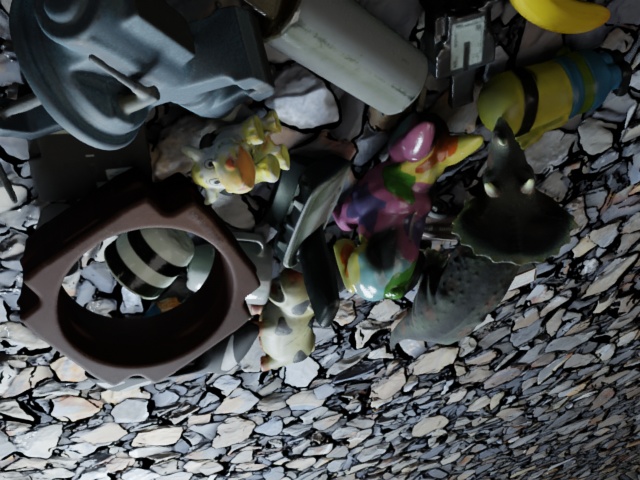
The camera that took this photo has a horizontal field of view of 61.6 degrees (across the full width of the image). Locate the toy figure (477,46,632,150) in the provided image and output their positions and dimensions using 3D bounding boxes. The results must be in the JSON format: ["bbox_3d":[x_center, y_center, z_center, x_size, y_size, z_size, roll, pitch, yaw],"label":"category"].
[{"bbox_3d":[0.278,-0.182,0.649,0.180,0.082,0.089,-20,128,4],"label":"toy figure"}]

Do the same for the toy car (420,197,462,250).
[{"bbox_3d":[0.222,-0.020,0.814,0.202,0.053,0.089,-2,137,-22],"label":"toy car"}]

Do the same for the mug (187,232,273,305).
[{"bbox_3d":[-0.119,0.035,0.704,0.107,0.081,0.109,4,138,-15],"label":"mug"}]

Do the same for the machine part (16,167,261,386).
[{"bbox_3d":[-0.183,0.041,0.562,0.201,0.087,0.201,-35,129,-2],"label":"machine part"}]

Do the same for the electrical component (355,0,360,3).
[{"bbox_3d":[0.066,-0.265,0.511,0.063,0.021,0.094,12,128,-33],"label":"electrical component"}]

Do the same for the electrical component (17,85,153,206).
[{"bbox_3d":[-0.230,-0.088,0.542,0.115,0.058,0.134,-4,135,-17],"label":"electrical component"}]

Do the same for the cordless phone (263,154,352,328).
[{"bbox_3d":[-0.001,-0.002,0.636,0.089,0.184,0.146,6,131,-23],"label":"cordless phone"}]

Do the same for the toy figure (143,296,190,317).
[{"bbox_3d":[-0.182,0.102,0.763,0.154,0.058,0.064,-10,131,-7],"label":"toy figure"}]

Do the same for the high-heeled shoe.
[{"bbox_3d":[-0.216,0.159,0.776,0.249,0.086,0.145,-31,149,28],"label":"high-heeled shoe"}]

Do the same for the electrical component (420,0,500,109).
[{"bbox_3d":[0.152,-0.208,0.588,0.075,0.048,0.119,-20,139,-2],"label":"electrical component"}]

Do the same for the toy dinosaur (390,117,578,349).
[{"bbox_3d":[0.183,0.054,0.688,0.192,0.131,0.404,-41,159,-60],"label":"toy dinosaur"}]

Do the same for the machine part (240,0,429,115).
[{"bbox_3d":[0.027,-0.192,0.530,0.243,0.079,0.079,18,125,-36],"label":"machine part"}]

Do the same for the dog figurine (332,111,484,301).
[{"bbox_3d":[0.105,-0.046,0.650,0.108,0.191,0.219,9,145,-22],"label":"dog figurine"}]

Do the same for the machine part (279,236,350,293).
[{"bbox_3d":[0.009,0.028,0.762,0.139,0.084,0.039,12,152,-22],"label":"machine part"}]

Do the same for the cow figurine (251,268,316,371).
[{"bbox_3d":[-0.041,0.116,0.819,0.127,0.086,0.194,-8,135,-7],"label":"cow figurine"}]

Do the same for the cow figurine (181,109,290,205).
[{"bbox_3d":[-0.092,-0.082,0.537,0.098,0.167,0.068,-12,106,13],"label":"cow figurine"}]

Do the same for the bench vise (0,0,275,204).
[{"bbox_3d":[-0.167,-0.124,0.423,0.241,0.223,0.128,-16,95,16],"label":"bench vise"}]
